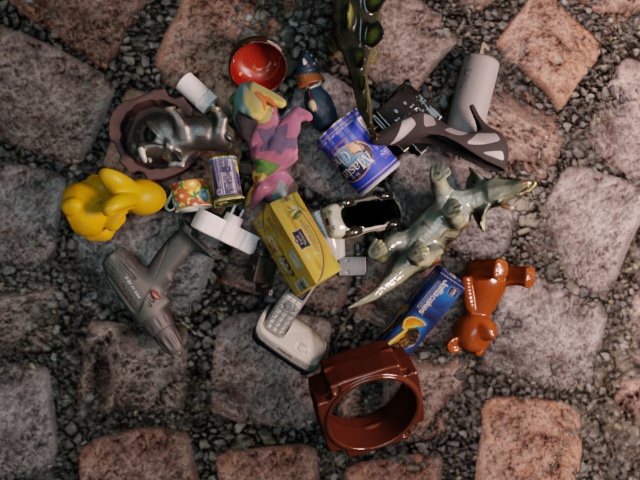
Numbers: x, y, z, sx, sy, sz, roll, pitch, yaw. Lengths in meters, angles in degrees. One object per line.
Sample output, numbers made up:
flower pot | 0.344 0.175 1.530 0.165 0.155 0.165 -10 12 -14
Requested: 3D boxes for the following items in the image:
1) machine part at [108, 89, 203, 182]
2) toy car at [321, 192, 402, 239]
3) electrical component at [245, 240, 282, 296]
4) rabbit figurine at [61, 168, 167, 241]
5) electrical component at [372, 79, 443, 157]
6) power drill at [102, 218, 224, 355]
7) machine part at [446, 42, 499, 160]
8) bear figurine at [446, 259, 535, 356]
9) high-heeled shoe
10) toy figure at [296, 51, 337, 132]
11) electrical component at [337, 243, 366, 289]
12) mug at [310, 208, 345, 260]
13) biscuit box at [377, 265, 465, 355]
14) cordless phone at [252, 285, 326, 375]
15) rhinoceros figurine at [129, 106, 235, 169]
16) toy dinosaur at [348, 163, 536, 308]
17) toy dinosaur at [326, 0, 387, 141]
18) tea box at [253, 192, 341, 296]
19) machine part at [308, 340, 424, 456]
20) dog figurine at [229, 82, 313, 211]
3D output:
machine part | -0.314 -0.199 1.041 0.179 0.056 0.179 0 89 -7
toy car | 0.088 -0.048 1.043 0.202 0.056 0.073 -12 84 -42
electrical component | -0.103 0.057 1.052 0.045 0.078 0.102 13 82 31
rabbit figurine | -0.374 -0.078 0.989 0.173 0.162 0.122 -8 79 -11
electrical component | 0.177 -0.237 1.089 0.115 0.058 0.134 -44 93 -3
power drill | -0.285 0.077 1.034 0.207 0.086 0.232 -43 90 3
machine part | 0.307 -0.283 1.091 0.079 0.079 0.243 15 89 -5
bear figurine | 0.329 0.138 1.063 0.120 0.132 0.195 17 81 -27
high-heeled shoe | 0.228 -0.168 1.011 0.249 0.086 0.145 -17 82 -6
toy figure | -0.012 -0.295 1.067 0.058 0.064 0.154 -21 92 5
electrical component | 0.062 0.053 1.090 0.063 0.021 0.094 -2 90 -5
mug | -0.002 -0.003 1.058 0.110 0.081 0.107 -21 89 20
biscuit box | 0.196 0.145 1.053 0.063 0.059 0.202 35 104 -4
cordless phone | -0.032 0.153 1.053 0.146 0.089 0.184 35 78 -4
rhinoceros figurine | -0.254 -0.189 0.990 0.190 0.073 0.112 -11 102 -10
toy dinosaur | 0.220 -0.010 1.052 0.405 0.192 0.131 -45 57 12
toy dinosaur | 0.069 -0.406 1.011 0.105 0.198 0.471 -9 88 -3
tea box | -0.045 0.009 1.004 0.068 0.098 0.169 -25 84 -34
machine part | 0.089 0.302 1.016 0.201 0.087 0.200 -17 119 -7
dog figurine | -0.112 -0.168 1.031 0.191 0.108 0.219 24 91 -21
